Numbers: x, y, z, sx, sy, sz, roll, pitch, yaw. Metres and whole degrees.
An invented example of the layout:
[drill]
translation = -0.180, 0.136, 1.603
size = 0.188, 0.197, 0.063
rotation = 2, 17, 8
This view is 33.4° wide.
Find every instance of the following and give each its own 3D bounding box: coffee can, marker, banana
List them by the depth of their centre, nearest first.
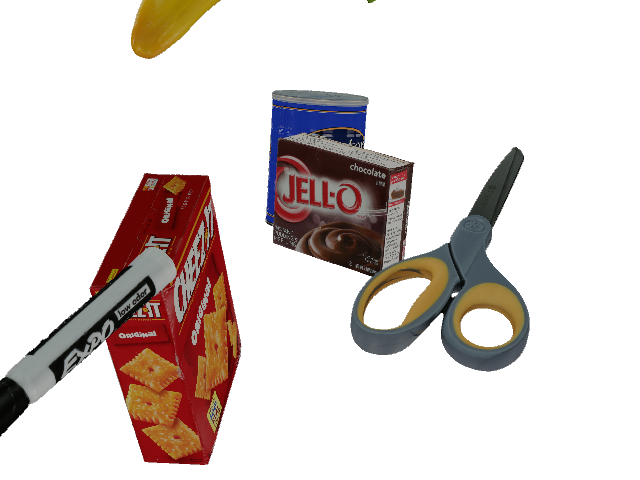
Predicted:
[marker]
translation = -0.106, 0.044, 0.455
size = 0.020, 0.020, 0.121
rotation = 0, 34, 42
[banana]
translation = -0.044, -0.171, 0.687
size = 0.197, 0.069, 0.037
rotation = -22, -10, -32
[coffee can]
translation = -0.005, -0.086, 1.143
size = 0.103, 0.140, 0.103
rotation = 4, 12, -1

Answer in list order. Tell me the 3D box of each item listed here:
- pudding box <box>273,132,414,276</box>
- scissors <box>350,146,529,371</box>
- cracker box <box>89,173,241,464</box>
[pudding box]
translation = 0.016, -0.030, 0.843
size = 0.114, 0.090, 0.039
rotation = 17, 25, 32
[scissors]
translation = 0.095, 0.008, 0.574
size = 0.096, 0.016, 0.201
rotation = 26, 44, 30
[cracker box]
translation = -0.130, 0.071, 0.967
size = 0.072, 0.214, 0.164
rotation = 1, 39, 10
